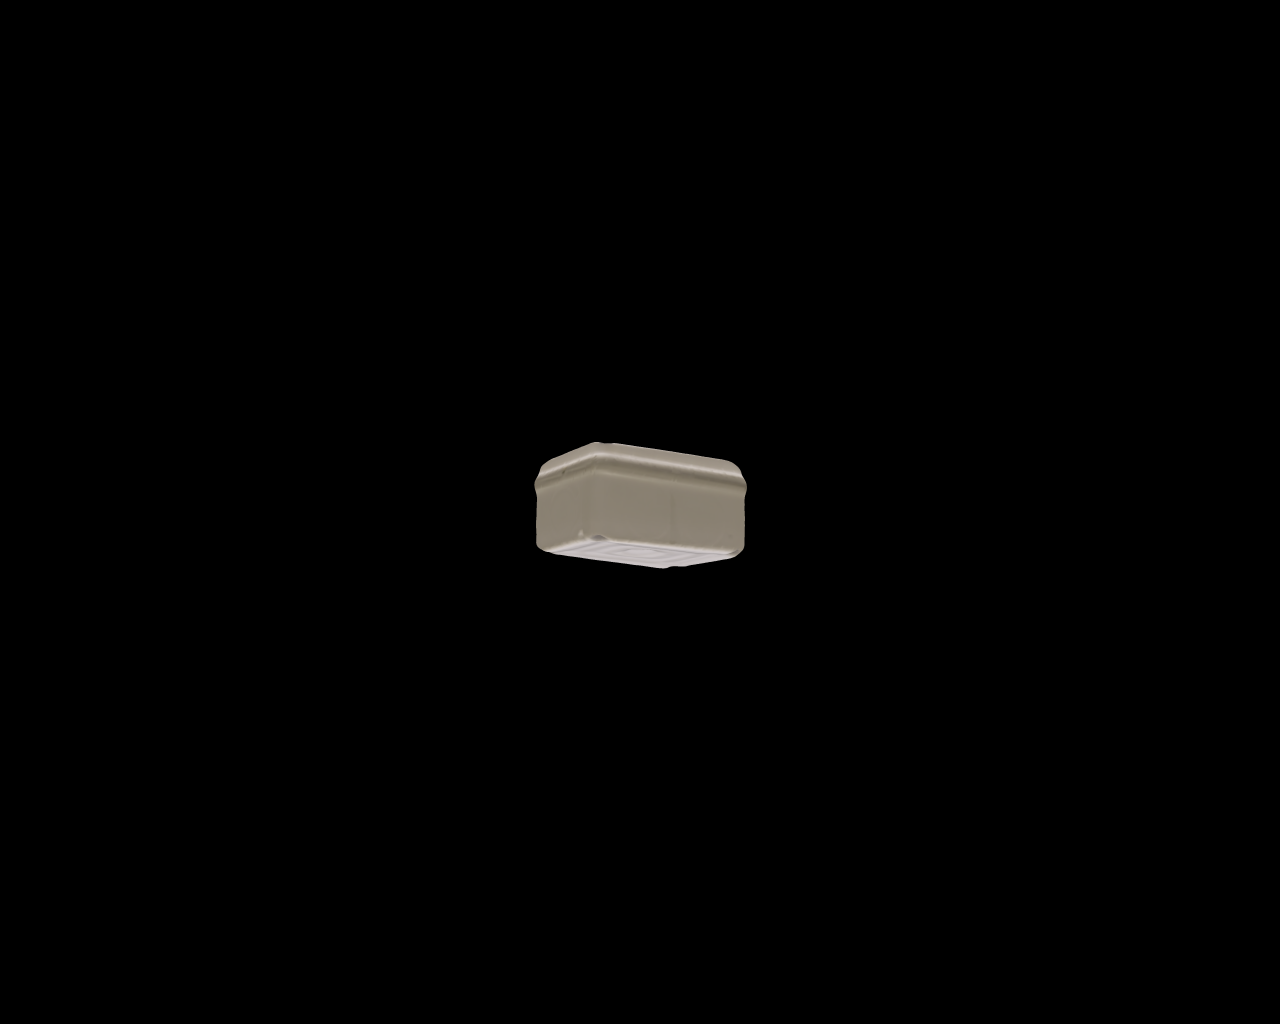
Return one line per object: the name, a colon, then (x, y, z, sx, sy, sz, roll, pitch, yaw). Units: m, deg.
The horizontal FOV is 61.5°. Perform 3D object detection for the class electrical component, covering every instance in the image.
electrical component: (0.001, -0.003, 0.650, 0.113, 0.057, 0.078, 8, -14, -35)
